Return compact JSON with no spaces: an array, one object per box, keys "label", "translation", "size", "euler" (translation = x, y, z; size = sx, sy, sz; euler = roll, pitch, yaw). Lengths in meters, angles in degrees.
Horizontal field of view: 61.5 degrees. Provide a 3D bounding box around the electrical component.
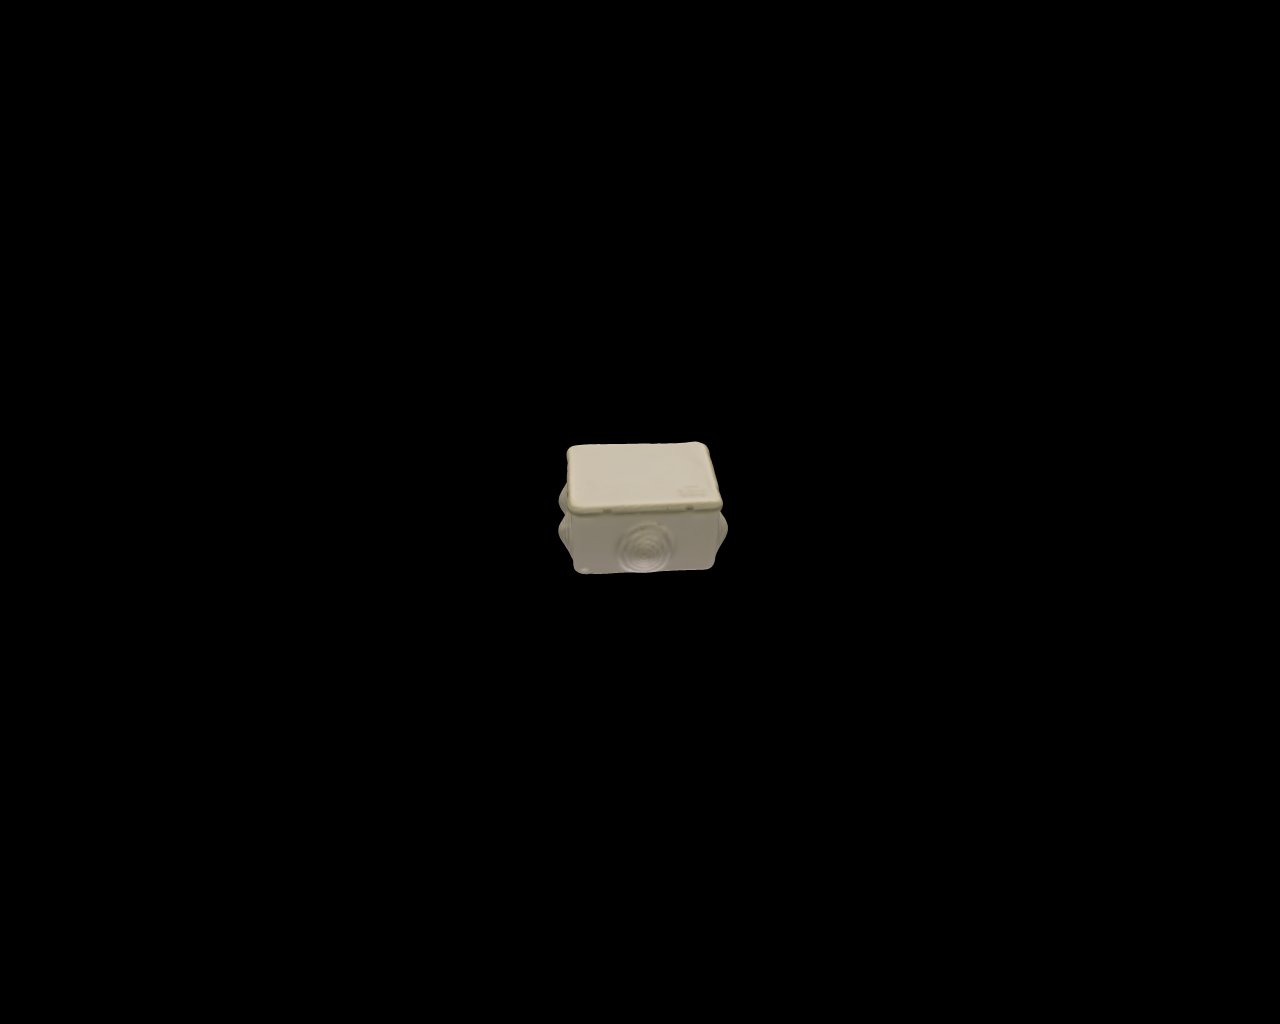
[{"label":"electrical component","translation":[0.001,-0.003,0.650],"size":[0.100,0.048,0.100],"euler":[-2,27,-3]}]
